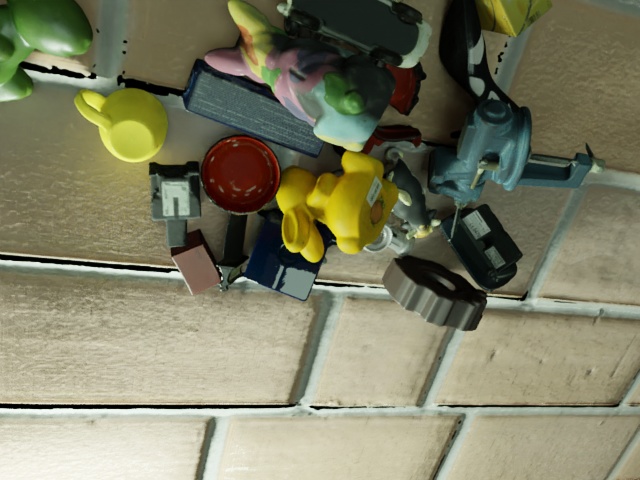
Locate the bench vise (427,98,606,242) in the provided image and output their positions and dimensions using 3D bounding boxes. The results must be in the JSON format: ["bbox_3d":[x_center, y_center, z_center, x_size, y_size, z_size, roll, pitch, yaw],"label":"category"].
[{"bbox_3d":[0.288,-0.108,0.802,0.241,0.129,0.223,7,138,5],"label":"bench vise"}]

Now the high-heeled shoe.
[{"bbox_3d":[0.261,-0.253,0.806,0.145,0.086,0.248,-15,125,-13],"label":"high-heeled shoe"}]

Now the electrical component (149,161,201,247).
[{"bbox_3d":[-0.210,-0.053,0.785,0.075,0.048,0.119,-6,119,-14],"label":"electrical component"}]

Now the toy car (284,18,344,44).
[{"bbox_3d":[0.008,-0.347,0.693,0.089,0.053,0.202,1,116,-21],"label":"toy car"}]

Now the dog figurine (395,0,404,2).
[{"bbox_3d":[0.143,-0.349,0.634,0.121,0.191,0.172,-66,152,-5],"label":"dog figurine"}]

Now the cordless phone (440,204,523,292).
[{"bbox_3d":[0.282,0.024,0.954,0.089,0.147,0.184,-31,161,5],"label":"cordless phone"}]

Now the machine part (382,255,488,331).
[{"bbox_3d":[0.195,0.085,0.915,0.179,0.179,0.056,14,109,-23],"label":"machine part"}]

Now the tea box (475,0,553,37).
[{"bbox_3d":[0.231,-0.367,0.722,0.068,0.098,0.169,-40,120,5],"label":"tea box"}]

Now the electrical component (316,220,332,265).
[{"bbox_3d":[-0.002,-0.003,0.891,0.063,0.021,0.093,-32,120,1],"label":"electrical component"}]

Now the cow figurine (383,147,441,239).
[{"bbox_3d":[0.145,-0.058,0.858,0.068,0.098,0.167,-33,117,10],"label":"cow figurine"}]

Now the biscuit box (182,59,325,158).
[{"bbox_3d":[-0.086,-0.181,0.747,0.202,0.059,0.062,17,112,-25],"label":"biscuit box"}]

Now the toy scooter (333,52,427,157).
[{"bbox_3d":[0.104,-0.195,0.789,0.135,0.075,0.183,9,117,-19],"label":"toy scooter"}]

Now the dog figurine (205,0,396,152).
[{"bbox_3d":[-0.030,-0.206,0.660,0.219,0.192,0.108,24,110,-11],"label":"dog figurine"}]

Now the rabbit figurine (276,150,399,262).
[{"bbox_3d":[0.007,-0.049,0.777,0.121,0.173,0.162,29,83,-62],"label":"rabbit figurine"}]

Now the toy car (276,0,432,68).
[{"bbox_3d":[0.044,-0.279,0.672,0.202,0.056,0.073,19,111,-14],"label":"toy car"}]

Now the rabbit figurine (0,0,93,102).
[{"bbox_3d":[-0.342,-0.241,0.608,0.170,0.121,0.159,-12,99,6],"label":"rabbit figurine"}]

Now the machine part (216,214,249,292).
[{"bbox_3d":[-0.131,0.005,0.832,0.039,0.084,0.138,14,106,13],"label":"machine part"}]

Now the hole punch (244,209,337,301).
[{"bbox_3d":[-0.050,0.023,0.836,0.142,0.092,0.115,22,110,-1],"label":"hole punch"}]
